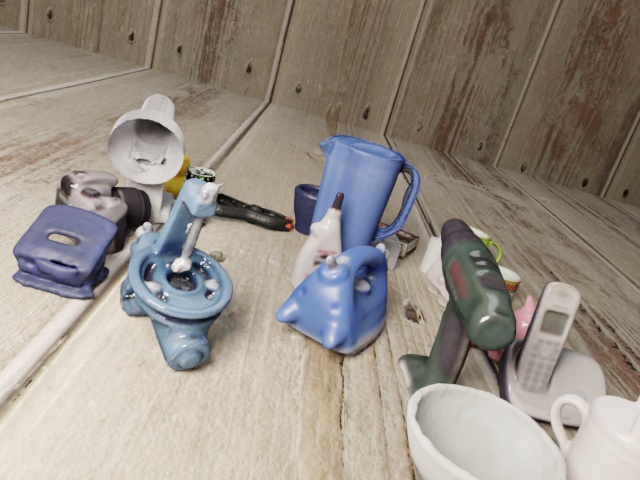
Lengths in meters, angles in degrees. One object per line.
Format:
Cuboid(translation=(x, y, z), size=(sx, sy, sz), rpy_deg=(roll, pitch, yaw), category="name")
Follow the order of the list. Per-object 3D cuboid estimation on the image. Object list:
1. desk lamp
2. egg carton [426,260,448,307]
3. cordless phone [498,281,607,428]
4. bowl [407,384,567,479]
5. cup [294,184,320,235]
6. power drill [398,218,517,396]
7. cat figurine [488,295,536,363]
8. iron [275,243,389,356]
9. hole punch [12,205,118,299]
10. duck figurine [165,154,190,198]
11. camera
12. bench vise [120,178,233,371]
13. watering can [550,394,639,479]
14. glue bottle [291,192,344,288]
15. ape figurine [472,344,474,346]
Cuboid(translation=(-0.300, -0.139, 1.000), size=(0.118, 0.213, 0.203), rpy_deg=(11, 21, -15), category="desk lamp")
Cuboid(translation=(0.258, 0.091, 1.042), size=(0.107, 0.069, 0.150), rpy_deg=(9, 21, -20), category="egg carton")
Cuboid(translation=(0.329, 0.152, 0.766), size=(0.148, 0.185, 0.094), rpy_deg=(13, 20, -9), category="cordless phone")
Cuboid(translation=(0.160, 0.228, 0.594), size=(0.167, 0.075, 0.167), rpy_deg=(15, 20, -5), category="bowl")
Cuboid(translation=(-0.016, -0.063, 1.197), size=(0.091, 0.095, 0.118), rpy_deg=(18, 20, 3), category="cup")
Cuboid(translation=(0.173, 0.100, 0.749), size=(0.076, 0.208, 0.229), rpy_deg=(12, 20, -11), category="power drill")
Cuboid(translation=(0.317, 0.139, 0.891), size=(0.067, 0.118, 0.128), rpy_deg=(24, 21, 21), category="cat figurine")
Cuboid(translation=(0.052, 0.065, 0.842), size=(0.118, 0.141, 0.259), rpy_deg=(26, 22, 24), category="iron")
Cuboid(translation=(-0.331, 0.013, 0.751), size=(0.108, 0.091, 0.101), rpy_deg=(16, 20, -2), category="hole punch")
Cuboid(translation=(-0.293, -0.139, 1.192), size=(0.104, 0.086, 0.078), rpy_deg=(31, 24, 34), category="duck figurine")
Cuboid(translation=(-0.334, -0.054, 0.912), size=(0.137, 0.101, 0.142), rpy_deg=(-4, 28, -44), category="camera")
Cuboid(translation=(-0.182, 0.015, 0.675), size=(0.206, 0.220, 0.122), rpy_deg=(29, 23, 31), category="bench vise")
Cuboid(translation=(0.337, 0.212, 0.601), size=(0.172, 0.194, 0.101), rpy_deg=(20, 20, 9), category="watering can")
Cuboid(translation=(0.008, 0.003, 0.925), size=(0.078, 0.173, 0.037), rpy_deg=(5, 23, -28), category="glue bottle")
Cuboid(translation=(0.247, 0.122, 0.920), size=(0.076, 0.092, 0.077), rpy_deg=(13, 20, -11), category="ape figurine")
